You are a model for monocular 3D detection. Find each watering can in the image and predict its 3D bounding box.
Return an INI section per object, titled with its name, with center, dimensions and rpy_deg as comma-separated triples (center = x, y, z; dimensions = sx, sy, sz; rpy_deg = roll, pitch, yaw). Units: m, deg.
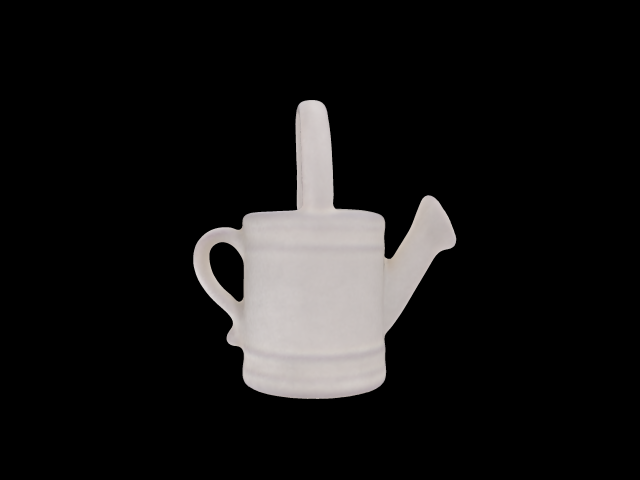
[watering can]
center = 0.003, 0.001, 0.402
dimensions = 0.173, 0.194, 0.100
rpy_deg = 0, 0, -24
